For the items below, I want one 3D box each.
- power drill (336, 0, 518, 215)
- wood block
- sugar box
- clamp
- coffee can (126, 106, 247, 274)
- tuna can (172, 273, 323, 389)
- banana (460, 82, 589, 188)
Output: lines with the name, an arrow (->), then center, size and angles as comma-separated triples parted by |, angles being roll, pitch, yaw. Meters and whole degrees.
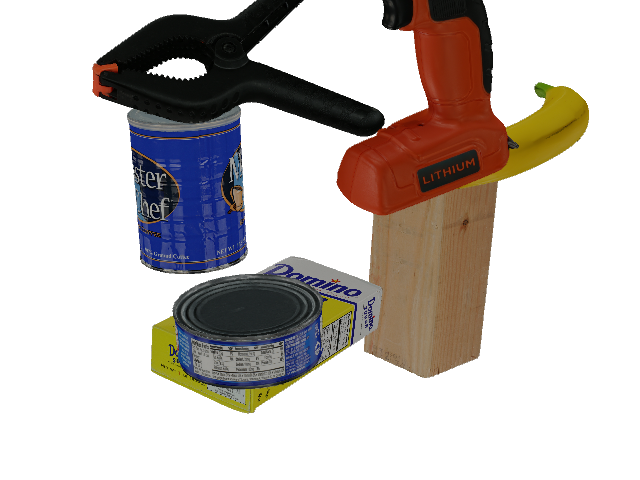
power drill -> 0.042, -0.111, 0.584 | 0.184, 0.188, 0.057 | -20, 36, -23
wood block -> 0.111, 0.020, 1.076 | 0.090, 0.206, 0.090 | -13, 24, -43
sugar box -> -0.036, 0.065, 0.815 | 0.093, 0.048, 0.175 | 19, 29, 28
clamp -> -0.062, -0.126, 0.797 | 0.209, 0.165, 0.036 | -17, -27, -21
coffee can -> -0.122, -0.052, 0.989 | 0.103, 0.140, 0.103 | -1, 20, 0
tuna can -> -0.041, 0.051, 0.612 | 0.086, 0.034, 0.086 | -2, 22, 1
banana -> 0.150, -0.076, 0.796 | 0.070, 0.037, 0.197 | -1, 23, 42
